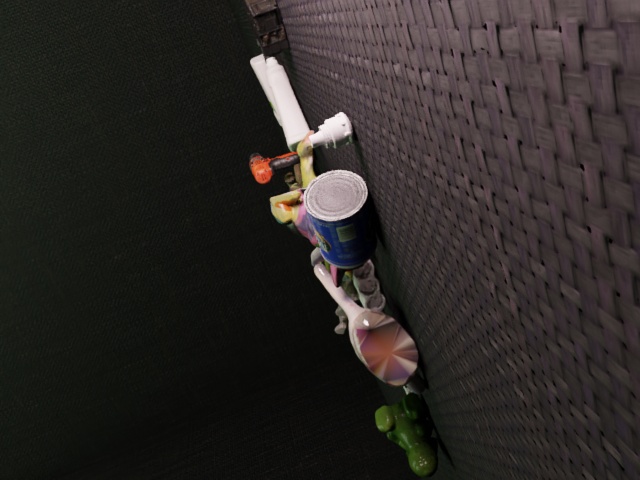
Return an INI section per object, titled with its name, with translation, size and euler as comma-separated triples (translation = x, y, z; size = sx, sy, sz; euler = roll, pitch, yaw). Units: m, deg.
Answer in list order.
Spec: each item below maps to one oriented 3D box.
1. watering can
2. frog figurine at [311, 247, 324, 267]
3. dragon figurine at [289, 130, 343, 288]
[watering can]
translation = 0.096, 0.180, 1.058
size = 0.349, 0.104, 0.222
euler = 49, 176, 8
[frog figurine]
translation = 0.022, 0.038, 1.952
size = 0.163, 0.122, 0.134
euler = -102, 28, -44
[dragon figurine]
translation = 0.004, -0.065, 1.283
size = 0.246, 0.122, 0.404
euler = -96, -5, -70
